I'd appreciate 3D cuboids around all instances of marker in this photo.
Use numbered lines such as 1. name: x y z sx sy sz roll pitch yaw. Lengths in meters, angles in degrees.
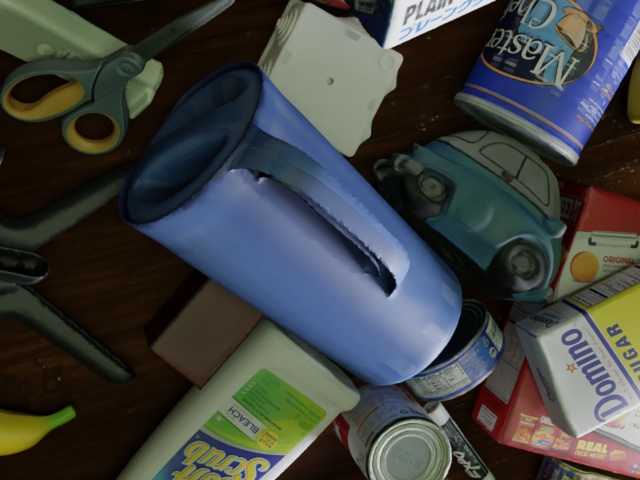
1. marker: 0.123 0.183 0.889 0.020 0.020 0.121 -38 108 -4

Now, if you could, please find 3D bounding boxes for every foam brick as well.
1. foam brick: -0.086 0.060 0.793 0.051 0.053 0.078 41 91 -18

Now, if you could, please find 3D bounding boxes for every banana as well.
1. banana: -0.276 0.103 0.766 0.197 0.037 0.069 36 70 -20

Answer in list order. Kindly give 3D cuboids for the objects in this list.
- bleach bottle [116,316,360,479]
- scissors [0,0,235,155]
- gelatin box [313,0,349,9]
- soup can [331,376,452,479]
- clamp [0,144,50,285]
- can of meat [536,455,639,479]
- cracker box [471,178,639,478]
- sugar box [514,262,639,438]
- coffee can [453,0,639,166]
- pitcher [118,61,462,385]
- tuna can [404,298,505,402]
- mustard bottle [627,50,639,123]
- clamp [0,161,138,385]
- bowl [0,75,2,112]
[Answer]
1. bleach bottle: -0.088 0.178 0.814 0.102 0.068 0.251 40 92 -18
2. scissors: -0.121 -0.103 0.708 0.202 0.016 0.096 -11 141 24
3. gelatin box: -0.003 -0.219 0.765 0.073 0.030 0.089 14 98 -17
4. soup can: 0.053 0.149 0.821 0.068 0.102 0.068 -3 103 -14
5. clamp: -0.264 0.003 0.697 0.171 0.039 0.120 -15 130 4
6. can of meat: 0.224 0.232 0.906 0.102 0.057 0.084 18 94 -18
7. cracker box: 0.236 0.074 0.867 0.164 0.072 0.214 16 96 -18
8. sugar box: 0.244 0.069 0.805 0.176 0.048 0.093 -27 106 -10
9. coffee can: 0.177 -0.140 0.789 0.102 0.103 0.140 28 94 -18
10. pitcher: -0.005 0.001 0.738 0.145 0.149 0.242 -36 123 23
11. tuna can: 0.100 0.085 0.827 0.086 0.086 0.033 -37 110 -4
12. mustard bottle: 0.294 -0.185 0.832 0.096 0.058 0.192 -2 102 -17
13. clamp: -0.220 0.010 0.757 0.209 0.036 0.164 11 95 -15
14. bowl: -0.278 -0.088 0.687 0.161 0.055 0.162 -12 114 -29
